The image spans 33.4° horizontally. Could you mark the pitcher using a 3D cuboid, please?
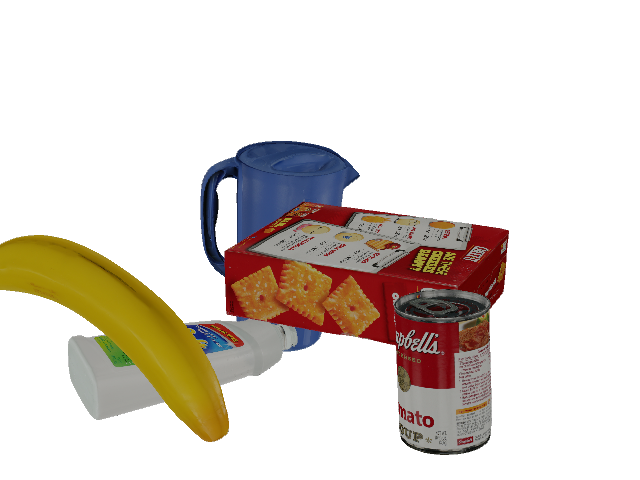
[{"bbox_3d":[-0.053,0.007,1.297,0.149,0.243,0.144,17,25,28],"label":"pitcher"}]

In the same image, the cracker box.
[{"bbox_3d":[0.044,0.030,0.964,0.214,0.072,0.164,9,21,23],"label":"cracker box"}]

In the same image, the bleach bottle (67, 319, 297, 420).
[{"bbox_3d":[-0.146,0.128,1.195,0.250,0.068,0.103,-11,32,-27],"label":"bleach bottle"}]

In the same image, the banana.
[{"bbox_3d":[-0.130,0.046,0.641,0.198,0.070,0.037,27,27,15],"label":"banana"}]

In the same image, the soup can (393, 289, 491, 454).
[{"bbox_3d":[0.088,0.093,0.764,0.068,0.102,0.068,-3,14,1],"label":"soup can"}]
